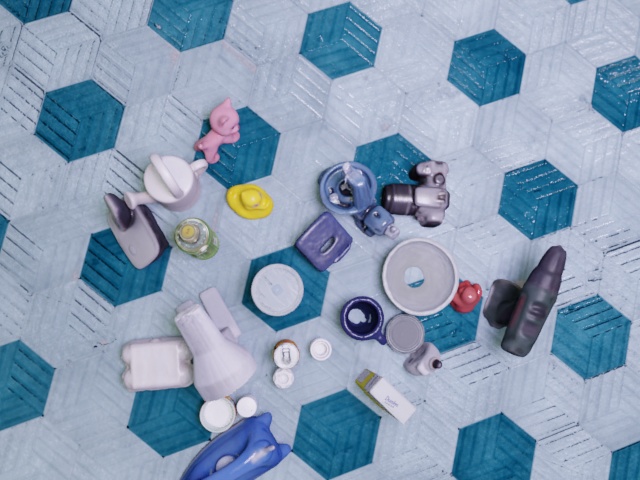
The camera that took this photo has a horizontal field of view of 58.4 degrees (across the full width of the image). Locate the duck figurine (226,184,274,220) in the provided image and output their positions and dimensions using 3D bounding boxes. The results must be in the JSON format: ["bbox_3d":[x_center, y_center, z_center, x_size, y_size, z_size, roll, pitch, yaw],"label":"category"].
[{"bbox_3d":[-0.151,-0.088,1.231,0.104,0.086,0.077,20,83,-2],"label":"duck figurine"}]

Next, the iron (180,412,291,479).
[{"bbox_3d":[-0.188,0.460,1.140,0.258,0.141,0.118,-32,87,-7],"label":"iron"}]

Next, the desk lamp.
[{"bbox_3d":[-0.216,0.201,1.130,0.118,0.213,0.203,-31,87,-7],"label":"desk lamp"}]

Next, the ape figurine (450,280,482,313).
[{"bbox_3d":[0.316,0.121,1.240,0.078,0.092,0.076,9,83,-3],"label":"ape figurine"}]

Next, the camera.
[{"bbox_3d":[0.208,-0.105,1.252,0.137,0.100,0.143,4,83,-4],"label":"camera"}]

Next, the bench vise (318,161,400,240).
[{"bbox_3d":[0.092,-0.095,1.182,0.207,0.219,0.121,26,83,-1],"label":"bench vise"}]

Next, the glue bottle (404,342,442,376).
[{"bbox_3d":[0.222,0.250,1.178,0.037,0.173,0.078,45,83,2],"label":"glue bottle"}]

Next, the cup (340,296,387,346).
[{"bbox_3d":[0.094,0.175,1.216,0.092,0.095,0.118,-44,88,-7],"label":"cup"}]

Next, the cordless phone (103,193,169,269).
[{"bbox_3d":[-0.384,-0.022,1.157,0.094,0.185,0.147,-34,87,-7],"label":"cordless phone"}]

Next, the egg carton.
[{"bbox_3d":[-0.334,0.256,1.188,0.150,0.069,0.107,-5,84,-5],"label":"egg carton"}]

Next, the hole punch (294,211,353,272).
[{"bbox_3d":[0.011,0.004,1.230,0.101,0.091,0.109,43,83,1],"label":"hole punch"}]

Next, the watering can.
[{"bbox_3d":[-0.311,-0.116,1.168,0.101,0.194,0.173,37,83,1],"label":"watering can"}]

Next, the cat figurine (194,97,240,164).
[{"bbox_3d":[-0.218,-0.237,1.226,0.067,0.117,0.128,40,83,1],"label":"cat figurine"}]

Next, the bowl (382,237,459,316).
[{"bbox_3d":[0.212,0.081,1.245,0.167,0.074,0.167,0,84,-4],"label":"bowl"}]

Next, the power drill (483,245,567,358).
[{"bbox_3d":[0.419,0.126,1.188,0.075,0.208,0.230,20,83,-1],"label":"power drill"}]
